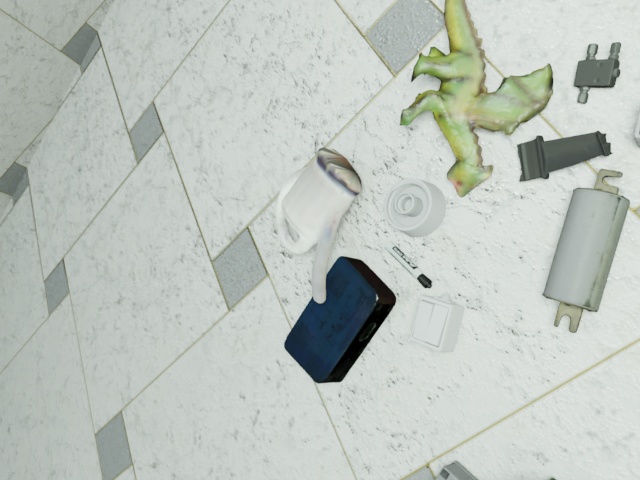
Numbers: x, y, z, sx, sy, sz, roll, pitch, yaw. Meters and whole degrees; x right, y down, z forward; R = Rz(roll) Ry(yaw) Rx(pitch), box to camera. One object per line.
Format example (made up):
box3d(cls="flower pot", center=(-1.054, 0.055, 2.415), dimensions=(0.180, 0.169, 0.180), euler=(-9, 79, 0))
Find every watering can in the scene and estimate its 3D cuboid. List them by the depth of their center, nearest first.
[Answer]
box3d(cls="watering can", center=(0.003, -0.052, 1.041), dimensions=(0.221, 0.103, 0.355), euler=(-51, 38, 19))

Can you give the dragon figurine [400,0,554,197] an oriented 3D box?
box3d(cls="dragon figurine", center=(0.286, -0.281, 0.914), dimensions=(0.244, 0.122, 0.409), euler=(19, 93, 23))
